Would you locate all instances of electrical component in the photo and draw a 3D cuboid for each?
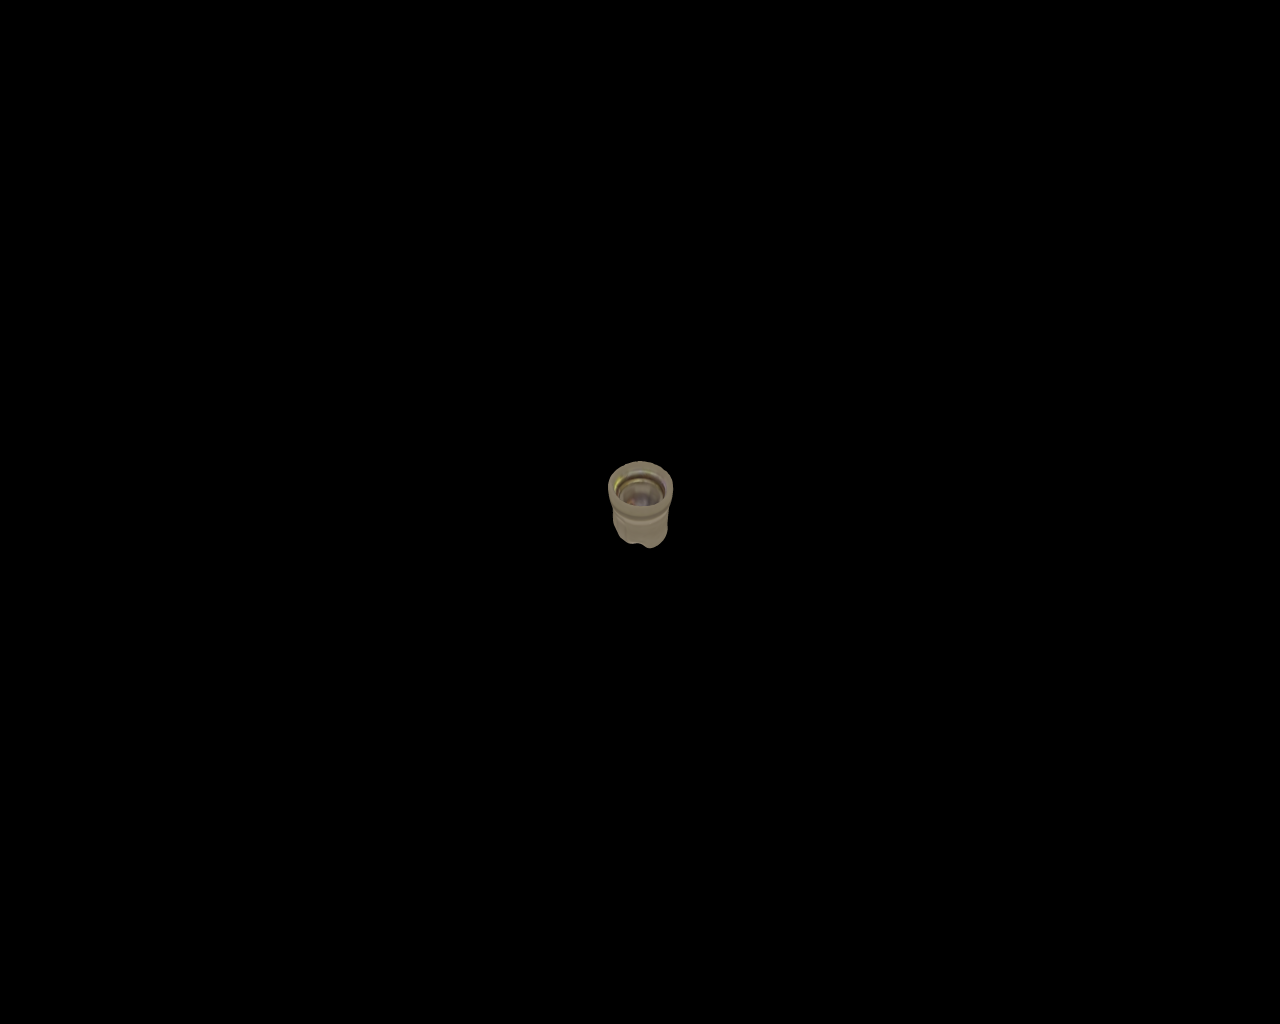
[{"bbox_3d":[0.001,-0.003,0.650,0.040,0.040,0.046,0,-40,0],"label":"electrical component"}]
